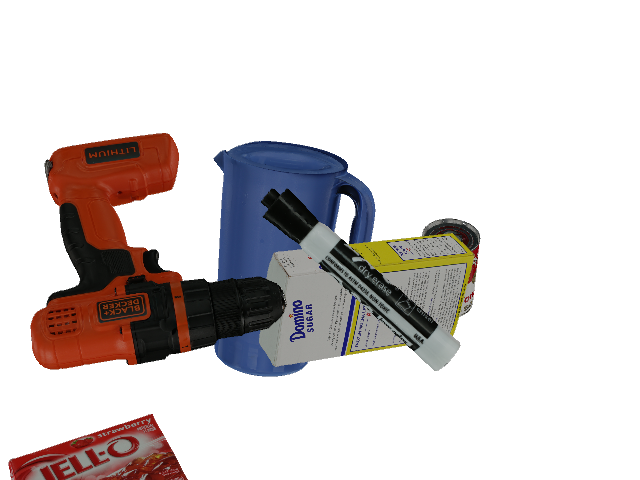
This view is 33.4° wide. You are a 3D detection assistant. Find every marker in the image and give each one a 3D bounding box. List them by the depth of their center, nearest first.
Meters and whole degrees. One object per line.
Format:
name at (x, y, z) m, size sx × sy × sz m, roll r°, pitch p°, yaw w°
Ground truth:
marker at (0.018, 0.018, 0.527) m, size 0.121 × 0.020 × 0.020 m, roll 42°, pitch 0°, yaw 0°

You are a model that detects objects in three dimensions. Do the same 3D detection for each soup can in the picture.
soup can at (0.153, 0.035, 1.277) m, size 0.068 × 0.102 × 0.068 m, roll 0°, pitch 38°, yaw 0°

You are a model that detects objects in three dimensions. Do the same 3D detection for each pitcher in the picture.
pitcher at (-0.041, 0.022, 1.154) m, size 0.144 × 0.243 × 0.149 m, roll 0°, pitch 19°, yaw -23°

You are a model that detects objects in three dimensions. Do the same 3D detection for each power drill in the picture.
power drill at (-0.131, 0.004, 0.811) m, size 0.184 × 0.188 × 0.057 m, roll -9°, pitch -37°, yaw -11°

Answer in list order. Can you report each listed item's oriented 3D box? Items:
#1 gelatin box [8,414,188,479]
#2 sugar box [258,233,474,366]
gelatin box at (-0.125, 0.140, 0.603) m, size 0.089 × 0.030 × 0.073 m, roll -15°, pitch 28°, yaw -20°
sugar box at (0.039, 0.048, 0.909) m, size 0.176 × 0.093 × 0.048 m, roll -4°, pitch 31°, yaw -23°
